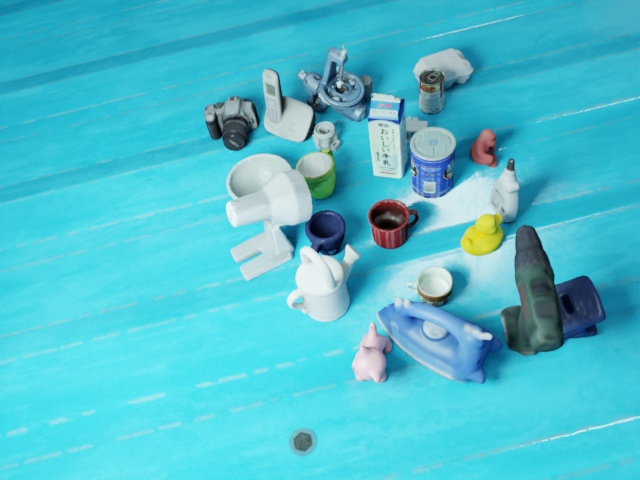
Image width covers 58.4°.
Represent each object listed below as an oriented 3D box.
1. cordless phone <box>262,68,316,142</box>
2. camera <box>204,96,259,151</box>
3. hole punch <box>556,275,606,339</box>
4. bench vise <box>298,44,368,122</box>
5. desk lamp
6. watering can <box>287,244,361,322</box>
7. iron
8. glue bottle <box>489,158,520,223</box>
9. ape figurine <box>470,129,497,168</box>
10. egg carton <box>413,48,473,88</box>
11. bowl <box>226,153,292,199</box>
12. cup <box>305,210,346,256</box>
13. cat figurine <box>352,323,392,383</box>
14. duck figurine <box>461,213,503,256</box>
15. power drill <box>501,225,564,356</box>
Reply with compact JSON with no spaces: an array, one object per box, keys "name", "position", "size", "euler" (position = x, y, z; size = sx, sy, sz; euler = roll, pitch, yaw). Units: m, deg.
[{"name":"cordless phone","position":[-0.088,-0.356,1.507],"size":[0.147,0.185,0.094],"euler":[22,61,23]},{"name":"camera","position":[-0.246,-0.315,1.556],"size":[0.143,0.101,0.137],"euler":[-5,54,6]},{"name":"hole punch","position":[0.488,0.135,1.117],"size":[0.101,0.091,0.108],"euler":[-9,54,3]},{"name":"bench vise","position":[0.022,-0.418,1.512],"size":[0.207,0.220,0.121],"euler":[11,57,17]},{"name":"desk lamp","position":[-0.113,-0.038,1.265],"size":[0.203,0.214,0.117],"euler":[-28,55,-11]},{"name":"watering can","position":[0.006,0.075,1.176],"size":[0.100,0.194,0.173],"euler":[23,61,24]},{"name":"iron","position":[0.217,0.168,1.108],"size":[0.257,0.142,0.119],"euler":[23,61,24]},{"name":"glue bottle","position":[0.412,-0.116,1.260],"size":[0.037,0.173,0.078],"euler":[-21,54,-6]},{"name":"ape figurine","position":[0.404,-0.230,1.393],"size":[0.076,0.092,0.078],"euler":[25,62,25]},{"name":"egg carton","position":[0.341,-0.471,1.590],"size":[0.150,0.069,0.107],"euler":[-20,54,-5]},{"name":"bowl","position":[-0.144,-0.132,1.424],"size":[0.167,0.075,0.167],"euler":[-4,54,6]},{"name":"cup","position":[0.012,0.005,1.288],"size":[0.091,0.095,0.118],"euler":[15,58,19]},{"name":"cat figurine","position":[0.098,0.222,1.103],"size":[0.067,0.118,0.128],"euler":[3,55,12]},{"name":"duck figurine","position":[0.357,-0.019,1.253],"size":[0.105,0.086,0.077],"euler":[-31,55,-13]},{"name":"power drill","position":[0.393,0.116,1.074],"size":[0.075,0.209,0.229],"euler":[-6,54,5]}]
